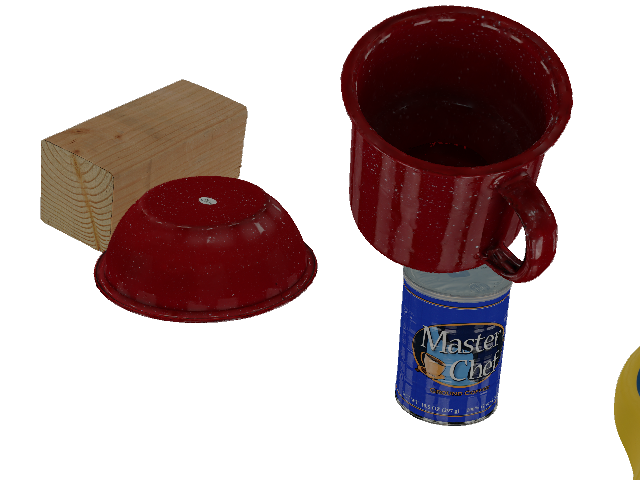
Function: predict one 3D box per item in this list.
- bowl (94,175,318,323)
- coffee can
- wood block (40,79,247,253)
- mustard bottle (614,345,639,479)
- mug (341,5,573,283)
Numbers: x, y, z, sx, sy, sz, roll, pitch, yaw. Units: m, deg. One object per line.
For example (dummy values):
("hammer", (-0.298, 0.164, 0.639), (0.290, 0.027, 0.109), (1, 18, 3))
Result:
("bowl", (-0.082, -0.004, 0.764), (0.162, 0.055, 0.162), (1, 26, -1))
("coffee can", (0.127, 0.092, 1.028), (0.103, 0.140, 0.103), (1, 25, -1))
("wood block", (-0.171, -0.079, 1.060), (0.090, 0.091, 0.205), (26, 35, 23))
("mustard bottle", (0.196, 0.096, 0.530), (0.096, 0.058, 0.191), (4, 39, 10))
("mug", (0.060, -0.031, 0.454), (0.093, 0.117, 0.081), (-27, -30, -18))
